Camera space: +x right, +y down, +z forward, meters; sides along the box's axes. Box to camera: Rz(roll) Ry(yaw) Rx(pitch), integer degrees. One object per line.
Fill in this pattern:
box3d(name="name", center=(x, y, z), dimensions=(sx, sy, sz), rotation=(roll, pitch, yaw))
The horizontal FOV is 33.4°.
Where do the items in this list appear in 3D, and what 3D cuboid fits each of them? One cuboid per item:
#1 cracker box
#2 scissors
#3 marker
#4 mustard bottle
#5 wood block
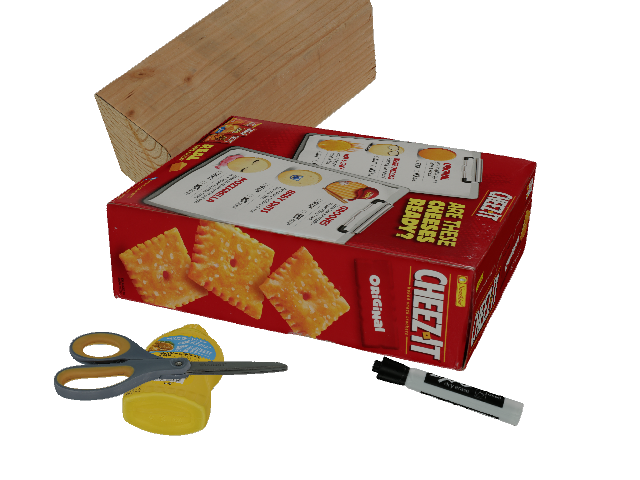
box3d(name="cracker box", center=(0.006, -0.006, 0.642), dimensions=(0.214, 0.072, 0.164), rotation=(11, 28, 19))
box3d(name="scissors", center=(-0.139, 0.105, 0.961), dimensions=(0.201, 0.016, 0.096), rotation=(-8, 32, -18))
box3d(name="marker", center=(0.099, 0.118, 0.841), dimensions=(0.121, 0.020, 0.020), rotation=(18, 2, 7))
box3d(name="mustard bottle", center=(-0.164, 0.152, 1.256), dimensions=(0.096, 0.058, 0.191), rotation=(4, 25, 4))
box3d(name="wood block", center=(-0.060, -0.120, 0.836), dimensions=(0.090, 0.205, 0.091), rotation=(37, -25, 28))
